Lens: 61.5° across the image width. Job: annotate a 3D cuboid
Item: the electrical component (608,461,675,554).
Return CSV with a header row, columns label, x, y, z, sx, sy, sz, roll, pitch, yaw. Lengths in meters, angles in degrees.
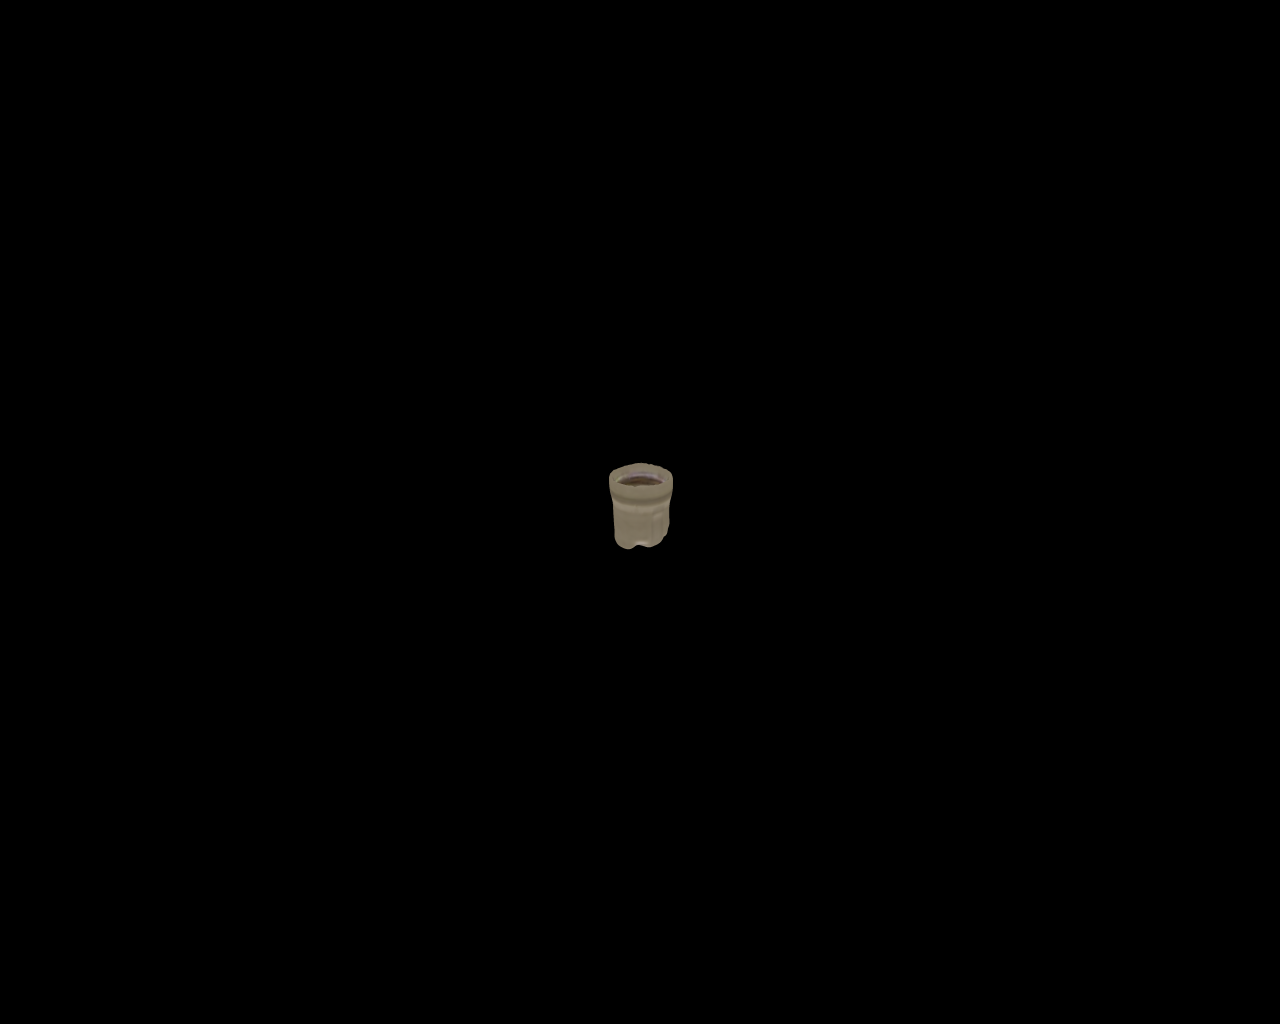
label,x,y,z,sx,sy,sz,roll,pitch,yaw
electrical component,0.001,-0.003,0.650,0.040,0.046,0.040,0,25,0
